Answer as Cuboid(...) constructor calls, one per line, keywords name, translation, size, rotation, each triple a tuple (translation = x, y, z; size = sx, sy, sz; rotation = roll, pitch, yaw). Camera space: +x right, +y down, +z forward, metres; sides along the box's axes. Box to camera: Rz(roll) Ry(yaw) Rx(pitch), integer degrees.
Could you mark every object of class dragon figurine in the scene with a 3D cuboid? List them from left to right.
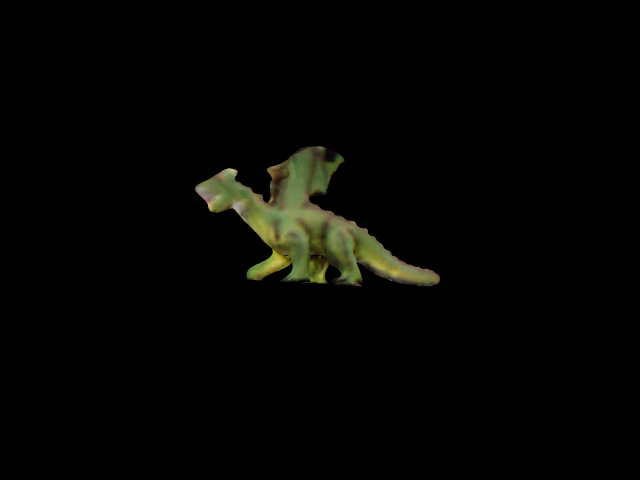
Cuboid(name="dragon figurine", translation=(0.003, -0.043, 0.850), size=(0.410, 0.245, 0.121), rotation=(3, -11, -16))
